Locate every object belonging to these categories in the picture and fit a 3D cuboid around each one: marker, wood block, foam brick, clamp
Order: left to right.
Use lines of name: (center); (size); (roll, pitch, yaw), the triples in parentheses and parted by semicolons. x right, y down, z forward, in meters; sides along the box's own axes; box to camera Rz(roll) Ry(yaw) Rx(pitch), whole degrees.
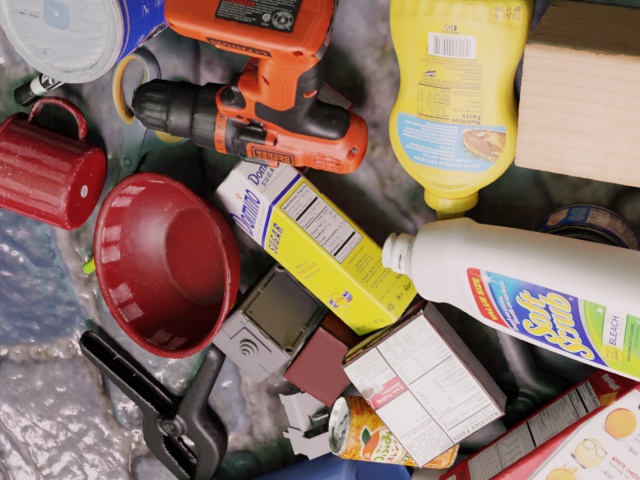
marker: (-0.226, -0.145, 0.928); (0.121, 0.020, 0.020); (-22, 109, 36)
clamp: (-0.139, 0.175, 1.081); (0.165, 0.036, 0.210); (-6, 120, 29)
foam brick: (0.013, 0.099, 0.947); (0.053, 0.051, 0.078); (35, 129, 0)
clamp: (0.173, 0.122, 0.891); (0.171, 0.039, 0.120); (31, 133, 4)
wood block: (0.239, -0.088, 0.685); (0.206, 0.090, 0.090); (12, 125, 20)

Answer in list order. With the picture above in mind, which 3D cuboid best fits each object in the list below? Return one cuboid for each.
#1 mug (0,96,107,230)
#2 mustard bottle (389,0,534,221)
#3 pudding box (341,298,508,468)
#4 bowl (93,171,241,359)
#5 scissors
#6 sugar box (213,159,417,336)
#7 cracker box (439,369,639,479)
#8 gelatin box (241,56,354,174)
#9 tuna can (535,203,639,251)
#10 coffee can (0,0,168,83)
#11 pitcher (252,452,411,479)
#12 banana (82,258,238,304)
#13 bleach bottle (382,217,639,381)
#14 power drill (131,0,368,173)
mug: (-0.239, -0.069, 0.947); (0.081, 0.093, 0.117); (19, 102, 9)
mustard bottle: (0.098, -0.094, 0.773); (0.096, 0.058, 0.192); (9, 124, 16)
pudding box: (0.085, 0.118, 0.877); (0.090, 0.039, 0.113); (-37, 96, 19)
bowl: (-0.121, 0.018, 0.917); (0.162, 0.055, 0.162); (9, 106, 36)
scissors: (-0.150, -0.070, 0.939); (0.096, 0.016, 0.202); (22, 128, 18)
sugar box: (-0.006, 0.001, 0.874); (0.176, 0.048, 0.093); (40, 159, -4)
cracker box: (0.226, 0.202, 0.845); (0.214, 0.072, 0.164); (-37, 102, 11)
gelatin box: (-0.029, -0.105, 0.848); (0.089, 0.030, 0.073); (38, 130, -1)
tuna can: (0.200, 0.017, 0.810); (0.086, 0.033, 0.086); (13, 125, 19)
coffee can: (-0.155, -0.190, 0.785); (0.103, 0.140, 0.103); (13, 125, 19)
pitcher: (-0.016, 0.286, 1.047); (0.243, 0.149, 0.145); (-31, 88, 34)
banana: (-0.133, 0.043, 0.996); (0.198, 0.037, 0.070); (27, 148, 11)
bleach bottle: (0.165, 0.041, 0.778); (0.251, 0.068, 0.102); (14, 140, 26)
power drill: (-0.056, -0.116, 0.745); (0.184, 0.057, 0.187); (11, 159, 7)
